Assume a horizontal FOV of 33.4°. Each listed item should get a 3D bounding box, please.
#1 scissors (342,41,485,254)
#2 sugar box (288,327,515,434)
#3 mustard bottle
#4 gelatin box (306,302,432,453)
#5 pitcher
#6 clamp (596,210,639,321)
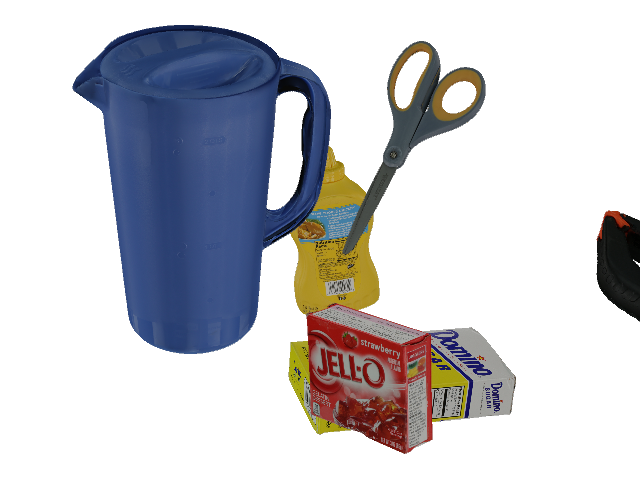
[{"bbox_3d":[0.085,-0.077,0.930,0.096,0.202,0.016,9,-11,17],"label":"scissors"},{"bbox_3d":[0.069,0.118,0.922,0.176,0.048,0.093,-6,26,-15],"label":"sugar box"},{"bbox_3d":[0.012,-0.013,1.196,0.096,0.192,0.058,-8,24,-6],"label":"mustard bottle"},{"bbox_3d":[0.030,0.087,0.684,0.030,0.073,0.089,-17,22,-41],"label":"gelatin box"},{"bbox_3d":[-0.090,-0.035,0.832,0.149,0.243,0.144,23,38,27],"label":"pitcher"},{"bbox_3d":[0.250,0.042,0.715,0.120,0.039,0.171,-2,45,-19],"label":"clamp"}]
